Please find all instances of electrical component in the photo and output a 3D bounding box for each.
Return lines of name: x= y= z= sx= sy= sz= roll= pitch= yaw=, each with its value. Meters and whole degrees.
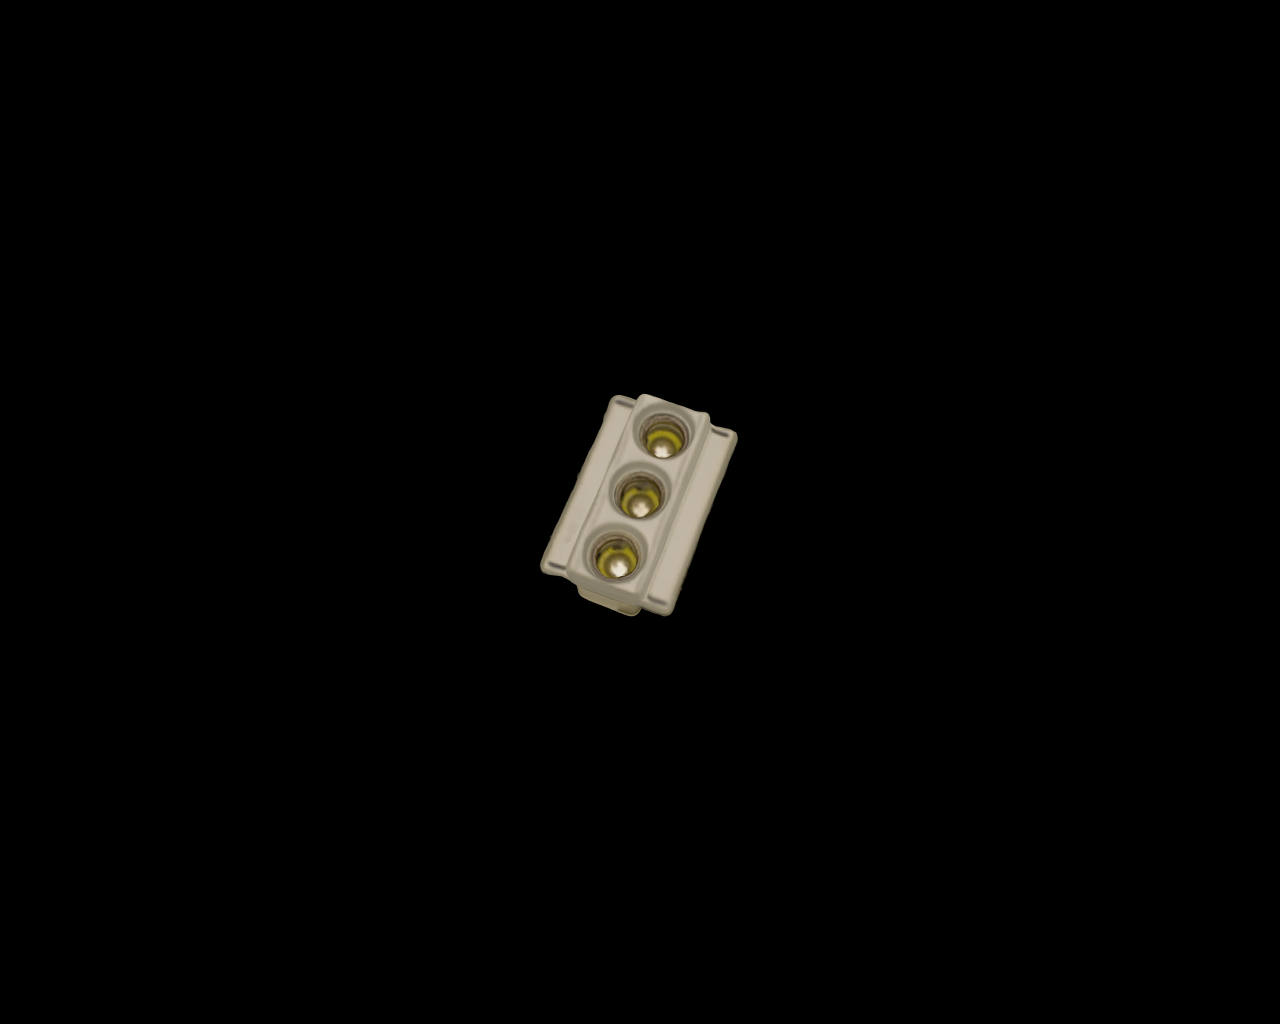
electrical component: x=0.001 y=-0.003 z=0.650 sx=0.079 sy=0.121 sz=0.063 roll=19 pitch=-19 yaw=7
